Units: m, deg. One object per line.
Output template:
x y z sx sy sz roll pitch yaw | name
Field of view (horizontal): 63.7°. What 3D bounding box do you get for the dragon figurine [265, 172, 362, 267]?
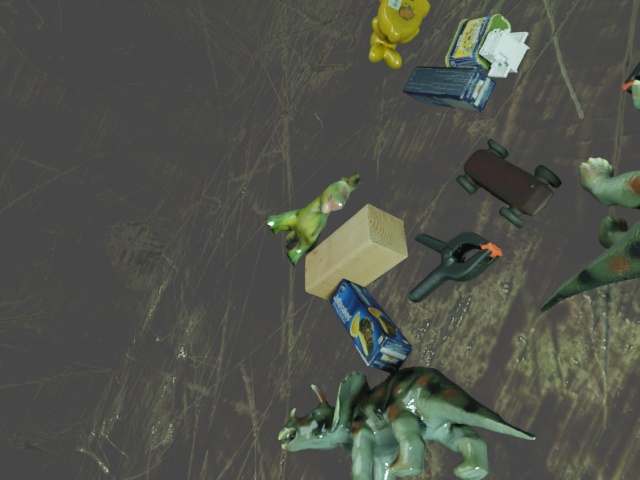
0.004 -0.058 1.158 0.243 0.122 0.410 -37 1 -2 | dragon figurine
